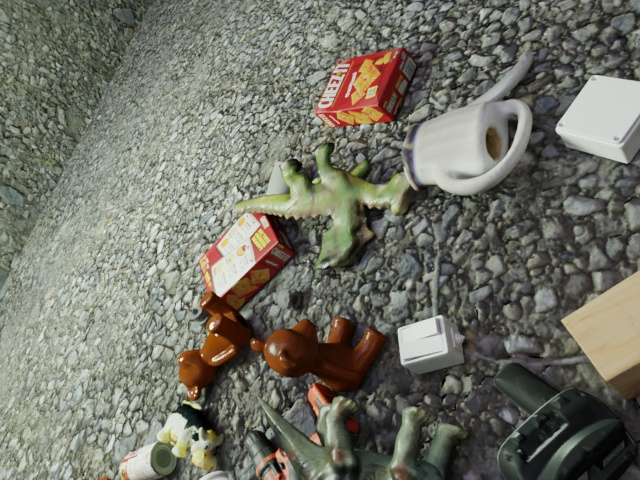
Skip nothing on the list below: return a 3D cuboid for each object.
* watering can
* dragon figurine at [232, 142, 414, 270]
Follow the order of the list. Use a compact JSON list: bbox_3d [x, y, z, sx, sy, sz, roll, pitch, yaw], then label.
[{"bbox_3d":[0.272,-0.203,0.926,0.223,0.102,0.355,-9,44,40],"label":"watering can"},{"bbox_3d":[0.003,-0.053,1.049,0.407,0.120,0.248,-25,55,19],"label":"dragon figurine"}]
